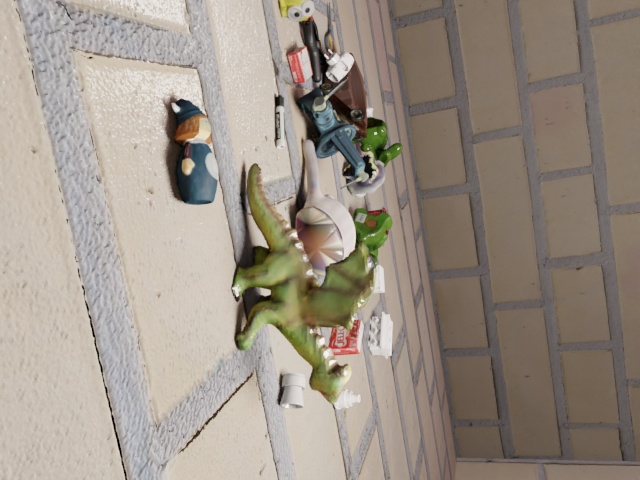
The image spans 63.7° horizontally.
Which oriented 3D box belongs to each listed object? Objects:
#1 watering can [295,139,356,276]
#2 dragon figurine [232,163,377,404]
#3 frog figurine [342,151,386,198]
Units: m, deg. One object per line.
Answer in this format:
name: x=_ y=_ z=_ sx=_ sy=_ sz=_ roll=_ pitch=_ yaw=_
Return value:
watering can: x=0.004 y=-0.059 z=1.177 sx=0.346 sy=0.103 sz=0.227 roll=67 pitch=20 yaw=-5
dragon figurine: x=-0.019 y=0.057 z=0.843 sx=0.122 sy=0.242 sz=0.413 roll=13 pitch=73 yaw=-65
frog figurine: x=0.146 y=-0.191 z=1.618 sx=0.138 sy=0.123 sz=0.157 roll=-58 pitch=162 yaw=-9
